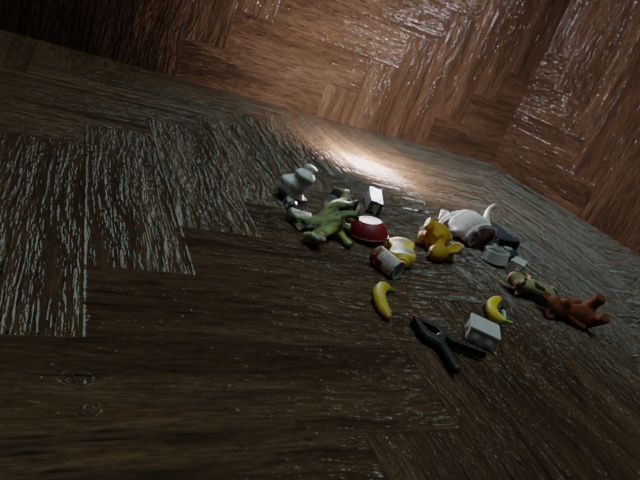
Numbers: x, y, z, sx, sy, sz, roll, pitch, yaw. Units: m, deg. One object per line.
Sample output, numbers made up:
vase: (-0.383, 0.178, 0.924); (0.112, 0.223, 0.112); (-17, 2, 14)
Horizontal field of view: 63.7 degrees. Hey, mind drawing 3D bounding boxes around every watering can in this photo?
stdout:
watering can: (0.702, -0.075, 2.299); (0.349, 0.101, 0.229); (-16, 39, -17)

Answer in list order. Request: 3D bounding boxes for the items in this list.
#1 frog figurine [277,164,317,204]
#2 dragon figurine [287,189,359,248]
frog figurine: (-0.088, -0.225, 1.956); (0.137, 0.157, 0.125); (5, 25, -34)
dragon figurine: (0.005, -0.091, 1.806); (0.242, 0.120, 0.419); (8, 29, -8)
